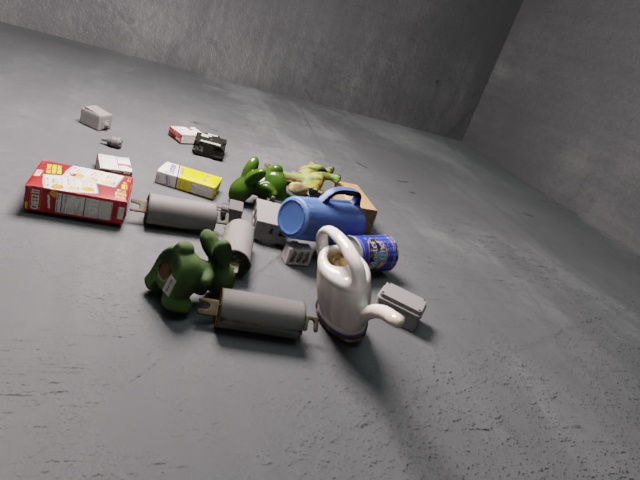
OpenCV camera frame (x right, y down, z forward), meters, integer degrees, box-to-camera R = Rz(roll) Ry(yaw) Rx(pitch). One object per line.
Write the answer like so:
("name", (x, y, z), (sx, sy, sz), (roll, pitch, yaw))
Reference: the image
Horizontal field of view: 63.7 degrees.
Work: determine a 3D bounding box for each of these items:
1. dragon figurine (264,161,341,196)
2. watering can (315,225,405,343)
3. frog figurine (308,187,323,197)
("dragon figurine", (-0.073, -0.223, 1.741), (0.242, 0.121, 0.417), (17, 18, -25))
("watering can", (0.064, 0.118, 1.039), (0.104, 0.219, 0.354), (-13, 37, -18))
("frog figurine", (0.005, -0.080, 1.587), (0.137, 0.124, 0.157), (14, -14, 7))
